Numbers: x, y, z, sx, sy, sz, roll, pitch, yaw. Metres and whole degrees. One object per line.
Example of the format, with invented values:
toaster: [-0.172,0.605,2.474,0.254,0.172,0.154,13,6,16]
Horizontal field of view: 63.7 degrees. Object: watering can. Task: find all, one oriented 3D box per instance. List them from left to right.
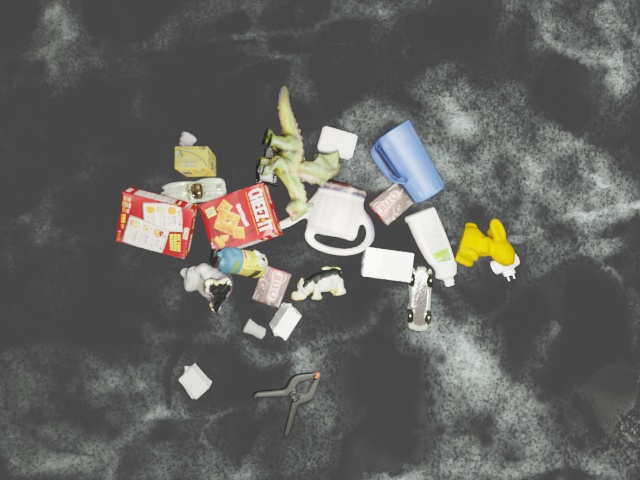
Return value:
watering can: [0.005,-0.080,1.593,0.348,0.103,0.225,14,86,7]

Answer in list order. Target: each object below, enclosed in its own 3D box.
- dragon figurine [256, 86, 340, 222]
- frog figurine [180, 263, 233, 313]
dragon figurine: [-0.055,-0.258,1.558,0.242,0.121,0.415,17,75,-14]
frog figurine: [-0.342,0.126,1.562,0.124,0.161,0.134,-44,133,-20]
